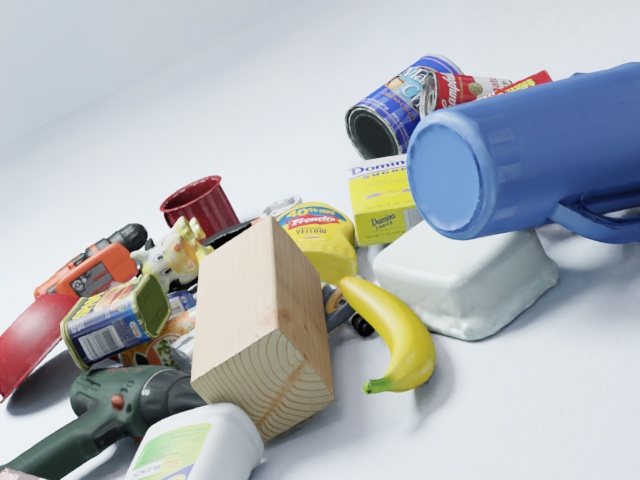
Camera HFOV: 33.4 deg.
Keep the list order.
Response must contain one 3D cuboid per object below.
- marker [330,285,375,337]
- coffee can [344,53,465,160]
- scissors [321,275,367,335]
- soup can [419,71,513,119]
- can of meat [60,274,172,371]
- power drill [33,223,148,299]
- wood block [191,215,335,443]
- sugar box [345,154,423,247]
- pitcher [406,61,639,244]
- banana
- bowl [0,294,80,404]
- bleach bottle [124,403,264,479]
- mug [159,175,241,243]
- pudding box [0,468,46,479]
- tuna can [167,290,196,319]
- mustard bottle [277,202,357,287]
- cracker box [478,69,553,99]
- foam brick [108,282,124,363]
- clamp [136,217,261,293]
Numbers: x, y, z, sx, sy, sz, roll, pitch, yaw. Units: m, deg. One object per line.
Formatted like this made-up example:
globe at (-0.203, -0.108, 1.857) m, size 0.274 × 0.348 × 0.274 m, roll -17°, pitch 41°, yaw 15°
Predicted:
marker at (0.028, 0.069, 1.049) m, size 0.020 × 0.020 × 0.121 m, roll -30°, pitch 20°, yaw -8°
coffee can at (0.117, -0.165, 1.390) m, size 0.140 × 0.103 × 0.103 m, roll -37°, pitch 22°, yaw -26°
scissors at (-0.002, 0.096, 0.992) m, size 0.096 × 0.016 × 0.201 m, roll -29°, pitch 24°, yaw 25°
soup can at (0.180, -0.169, 1.311) m, size 0.102 × 0.068 × 0.068 m, roll 4°, pitch 17°, yaw -10°
can of meat at (-0.206, 0.081, 1.091) m, size 0.084 × 0.057 × 0.102 m, roll -22°, pitch 14°, yaw 10°
power drill at (-0.298, 0.039, 1.442) m, size 0.184 × 0.057 × 0.188 m, roll -39°, pitch 11°, yaw -14°
wood block at (-0.052, 0.076, 0.963) m, size 0.091 × 0.090 × 0.206 m, roll -32°, pitch 26°, yaw 12°
sugar box at (0.080, -0.050, 1.211) m, size 0.093 × 0.048 × 0.176 m, roll -9°, pitch 24°, yaw 1°
pitcher at (0.202, -0.066, 0.905) m, size 0.242 × 0.145 × 0.149 m, roll -14°, pitch 11°, yaw -32°
banana at (0.061, 0.080, 0.920) m, size 0.198 × 0.069 × 0.037 m, roll -105°, pitch 36°, yaw -68°
bowl at (-0.339, 0.115, 1.259) m, size 0.162 × 0.055 × 0.162 m, roll -46°, pitch 6°, yaw 6°
bleach bottle at (-0.119, 0.228, 0.786) m, size 0.103 × 0.068 × 0.250 m, roll -19°, pitch 24°, yaw 21°
mug at (-0.164, -0.028, 1.434) m, size 0.117 × 0.081 × 0.093 m, roll -9°, pitch 26°, yaw 39°
pudding box at (-0.215, 0.233, 0.850) m, size 0.114 × 0.090 × 0.039 m, roll 0°, pitch 34°, yaw 50°
tuna can at (-0.175, 0.088, 1.182) m, size 0.086 × 0.034 × 0.086 m, roll -26°, pitch -9°, yaw -5°
mustard bottle at (-0.008, 0.001, 1.192) m, size 0.096 × 0.058 × 0.191 m, roll -3°, pitch 21°, yaw 2°
cracker box at (0.201, -0.102, 1.178) m, size 0.164 × 0.072 × 0.213 m, roll -22°, pitch 20°, yaw 11°
foam brick at (-0.230, 0.095, 1.229) m, size 0.053 × 0.051 × 0.078 m, roll 9°, pitch 53°, yaw 42°
clamp at (-0.157, 0.029, 1.353) m, size 0.210 × 0.036 × 0.164 m, roll -31°, pitch 21°, yaw 0°
